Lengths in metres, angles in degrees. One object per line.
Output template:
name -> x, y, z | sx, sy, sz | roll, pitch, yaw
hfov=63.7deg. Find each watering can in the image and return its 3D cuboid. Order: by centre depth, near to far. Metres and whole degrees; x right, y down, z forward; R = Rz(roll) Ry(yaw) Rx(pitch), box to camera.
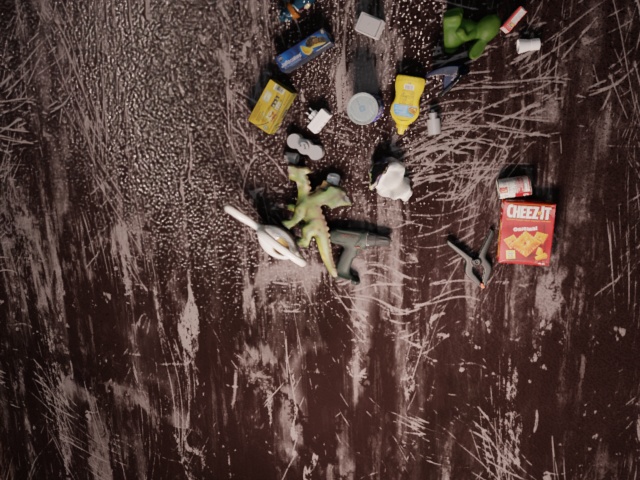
watering can -> -0.184, -0.018, 1.864 | 0.348, 0.224, 0.104 | 37, 92, 4

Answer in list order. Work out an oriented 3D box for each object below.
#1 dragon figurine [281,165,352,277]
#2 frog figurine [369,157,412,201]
dragon figurine -> 0.006, -0.092, 1.823 | 0.239, 0.123, 0.412 | -42, 83, 25
frog figurine -> 0.253, -0.209, 1.780 | 0.158, 0.124, 0.136 | 20, 103, -29
